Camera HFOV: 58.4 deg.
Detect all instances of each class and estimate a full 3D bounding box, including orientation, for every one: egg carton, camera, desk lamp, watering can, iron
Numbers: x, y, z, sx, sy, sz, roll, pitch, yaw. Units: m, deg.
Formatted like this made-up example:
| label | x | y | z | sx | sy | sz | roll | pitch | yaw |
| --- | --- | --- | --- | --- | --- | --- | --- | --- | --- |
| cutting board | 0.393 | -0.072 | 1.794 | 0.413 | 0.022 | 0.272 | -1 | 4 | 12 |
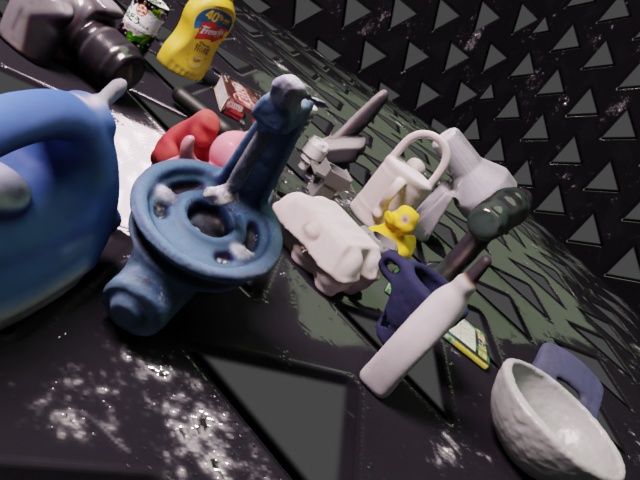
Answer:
| label | x | y | z | sx | sy | sz | roll | pitch | yaw |
| --- | --- | --- | --- | --- | --- | --- | --- | --- | --- |
| egg carton | 0.007 | 0.003 | 0.713 | 0.150 | 0.069 | 0.108 | 48 | 22 | 25 |
| camera | -0.296 | -0.261 | 0.730 | 0.136 | 0.100 | 0.143 | 41 | 20 | 8 |
| desk lamp | 0.246 | -0.099 | 1.126 | 0.203 | 0.213 | 0.118 | 33 | 20 | -12 |
| watering can | 0.148 | -0.109 | 1.012 | 0.101 | 0.194 | 0.172 | 31 | 21 | -16 |
| iron | -0.198 | -0.028 | 0.330 | 0.119 | 0.141 | 0.258 | 36 | 20 | -4 |

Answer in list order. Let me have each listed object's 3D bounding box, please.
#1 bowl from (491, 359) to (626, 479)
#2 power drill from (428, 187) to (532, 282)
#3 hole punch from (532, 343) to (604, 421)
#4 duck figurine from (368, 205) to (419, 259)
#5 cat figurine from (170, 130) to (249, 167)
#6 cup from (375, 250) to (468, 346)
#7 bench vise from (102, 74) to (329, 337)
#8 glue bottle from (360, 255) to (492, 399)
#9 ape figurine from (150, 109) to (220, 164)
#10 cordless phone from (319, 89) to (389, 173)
| label | x | y | z | sx | sy | sz | roll | pitch | yaw |
| --- | --- | --- | --- | --- | --- | --- | --- | --- | --- |
| bowl | 0.250 | 0.219 | 0.645 | 0.168 | 0.074 | 0.167 | 33 | 21 | -14 |
| power drill | 0.266 | -0.003 | 0.961 | 0.075 | 0.208 | 0.230 | 43 | 21 | 15 |
| hole punch | 0.319 | 0.208 | 0.761 | 0.108 | 0.091 | 0.101 | 39 | 20 | 4 |
| duck figurine | 0.128 | -0.015 | 0.933 | 0.105 | 0.086 | 0.077 | 18 | 27 | -42 |
| cat figurine | -0.113 | -0.084 | 0.629 | 0.067 | 0.117 | 0.128 | 48 | 22 | 27 |
| cup | 0.098 | 0.078 | 0.667 | 0.117 | 0.095 | 0.092 | 41 | 20 | 10 |
| bench vise | -0.075 | -0.046 | 0.463 | 0.122 | 0.219 | 0.207 | 31 | 21 | -17 |
| glue bottle | 0.110 | 0.081 | 0.566 | 0.037 | 0.173 | 0.078 | 43 | 21 | 14 |
| ape figurine | -0.149 | -0.111 | 0.665 | 0.078 | 0.092 | 0.076 | 19 | 27 | -41 |
| cordless phone | 0.066 | -0.220 | 1.128 | 0.094 | 0.185 | 0.147 | 34 | 20 | -9 |
